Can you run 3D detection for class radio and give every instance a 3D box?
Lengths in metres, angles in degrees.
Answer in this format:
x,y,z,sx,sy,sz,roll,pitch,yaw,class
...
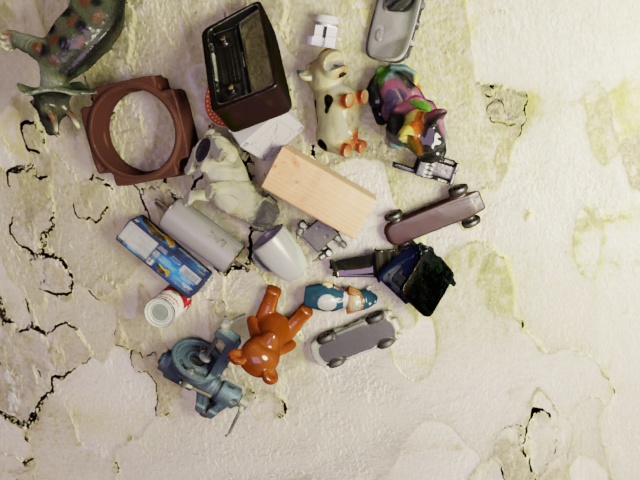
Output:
x,y,z,sx,sy,sz,roll,pitch,yaw,class
-0.136,-0.312,0.973,0.131,0.073,0.230,-20,58,12,radio

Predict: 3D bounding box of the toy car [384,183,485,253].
x,y,z,sx,sy,sz,roll,pitch,yaw,class
0.225,-0.045,1.073,0.202,0.053,0.089,-24,105,14,toy car

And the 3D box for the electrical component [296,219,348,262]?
x,y,z,sx,sy,sz,roll,pitch,yaw,class
-0.003,-0.005,1.108,0.078,0.045,0.102,-35,97,13,electrical component

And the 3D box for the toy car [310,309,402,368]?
x,y,z,sx,sy,sz,roll,pitch,yaw,class
0.076,0.210,1.145,0.202,0.056,0.073,-23,93,9,toy car

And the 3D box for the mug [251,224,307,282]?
x,y,z,sx,sy,sz,roll,pitch,yaw,class
-0.086,0.038,1.112,0.109,0.081,0.107,-32,106,29,mug

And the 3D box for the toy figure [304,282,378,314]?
x,y,z,sx,sy,sz,roll,pitch,yaw,class
0.044,0.125,1.129,0.155,0.058,0.064,4,139,3,toy figure

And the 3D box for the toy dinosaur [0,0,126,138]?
x,y,z,sx,sy,sz,roll,pitch,yaw,class
-0.436,-0.380,0.988,0.192,0.131,0.404,38,93,17,toy dinosaur

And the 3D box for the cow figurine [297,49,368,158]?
x,y,z,sx,sy,sz,roll,pitch,yaw,class
0.023,-0.262,1.021,0.127,0.085,0.194,18,123,37,cow figurine

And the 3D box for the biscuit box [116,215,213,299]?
x,y,z,sx,sy,sz,roll,pitch,yaw,class
-0.327,0.035,1.140,0.202,0.063,0.059,41,102,-5,biscuit box

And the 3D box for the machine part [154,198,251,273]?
x,y,z,sx,sy,sz,roll,pitch,yaw,class
-0.244,-0.009,1.114,0.243,0.079,0.079,37,104,-3,machine part

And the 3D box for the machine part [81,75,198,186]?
x,y,z,sx,sy,sz,roll,pitch,yaw,class
-0.357,-0.216,1.074,0.201,0.087,0.201,-9,103,7,machine part

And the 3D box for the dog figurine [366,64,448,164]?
x,y,z,sx,sy,sz,roll,pitch,yaw,class
0.158,-0.228,0.954,0.108,0.219,0.191,-26,100,7,dog figurine

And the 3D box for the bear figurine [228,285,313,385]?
x,y,z,sx,sy,sz,roll,pitch,yaw,class
-0.101,0.190,1.085,0.120,0.196,0.132,31,103,1,bear figurine

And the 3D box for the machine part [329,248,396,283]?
x,y,z,sx,sy,sz,roll,pitch,yaw,class
0.089,0.054,1.113,0.139,0.039,0.084,-3,119,6,machine part

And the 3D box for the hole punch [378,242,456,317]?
x,y,z,sx,sy,sz,roll,pitch,yaw,class
0.194,0.075,1.081,0.142,0.092,0.116,43,78,-29,hole punch

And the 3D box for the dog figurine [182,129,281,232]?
x,y,z,sx,sy,sz,roll,pitch,yaw,class
-0.159,-0.115,1.070,0.121,0.190,0.172,4,81,46,dog figurine

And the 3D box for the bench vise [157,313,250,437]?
x,y,z,sx,sy,sz,roll,pitch,yaw,class
-0.227,0.270,1.150,0.224,0.129,0.240,35,116,7,bench vise

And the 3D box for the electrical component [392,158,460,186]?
x,y,z,sx,sy,sz,roll,pitch,yaw,class
0.204,-0.147,1.043,0.119,0.075,0.047,19,105,4,electrical component

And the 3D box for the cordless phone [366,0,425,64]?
x,y,z,sx,sy,sz,roll,pitch,yaw,class
0.139,-0.387,0.936,0.089,0.184,0.146,14,104,-3,cordless phone
